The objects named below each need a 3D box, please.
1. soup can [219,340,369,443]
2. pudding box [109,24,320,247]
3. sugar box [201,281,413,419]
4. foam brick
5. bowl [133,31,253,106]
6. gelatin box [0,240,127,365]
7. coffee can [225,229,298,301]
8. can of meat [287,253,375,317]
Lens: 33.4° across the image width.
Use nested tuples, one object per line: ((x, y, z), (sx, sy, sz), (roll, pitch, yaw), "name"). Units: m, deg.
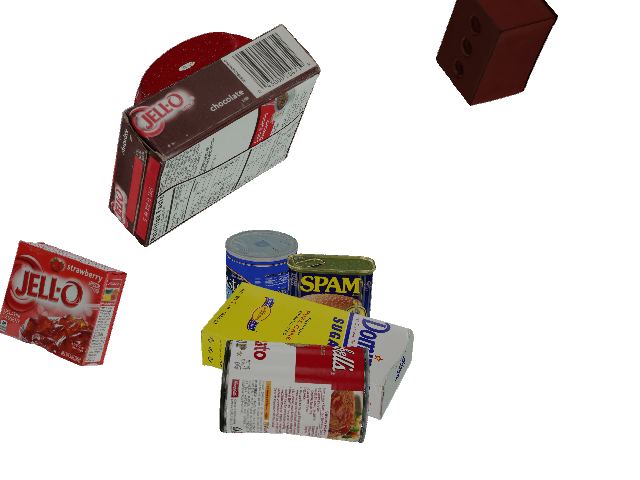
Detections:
((-0.019, 0.107, 0.762), (0.102, 0.068, 0.068), (4, 0, -1), "soup can")
((-0.059, -0.056, 0.581), (0.113, 0.039, 0.090), (-33, -16, -30), "pudding box")
((-0.011, 0.097, 0.974), (0.176, 0.048, 0.093), (12, 33, 17), "sugar box")
((0.125, -0.145, 0.770), (0.051, 0.053, 0.078), (-19, -30, -23), "foam brick")
((-0.102, -0.130, 0.915), (0.162, 0.055, 0.162), (-18, 38, 15), "bowl")
((-0.196, 0.046, 0.804), (0.089, 0.073, 0.030), (18, 4, 25), "gelatin box")
((-0.085, 0.068, 1.523), (0.103, 0.140, 0.103), (2, 22, -1), "coffee can")
((0.010, 0.064, 1.235), (0.102, 0.084, 0.057), (3, 16, -3), "can of meat")
